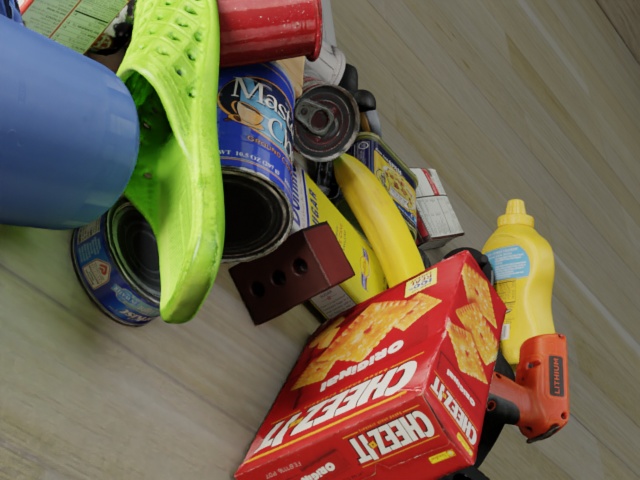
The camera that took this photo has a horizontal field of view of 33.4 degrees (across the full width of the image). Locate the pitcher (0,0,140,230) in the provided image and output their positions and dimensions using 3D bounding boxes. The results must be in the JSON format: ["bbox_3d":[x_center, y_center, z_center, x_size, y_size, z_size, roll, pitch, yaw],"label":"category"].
[{"bbox_3d":[-0.205,-0.083,0.562,0.145,0.149,0.242,59,20,22],"label":"pitcher"}]

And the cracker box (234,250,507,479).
[{"bbox_3d":[0.045,0.109,0.799,0.072,0.164,0.213,55,27,-11],"label":"cracker box"}]

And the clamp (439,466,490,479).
[{"bbox_3d":[0.104,0.238,0.928,0.209,0.036,0.164,22,47,-54],"label":"clamp"}]

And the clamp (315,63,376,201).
[{"bbox_3d":[0.015,-0.117,1.069,0.039,0.120,0.171,21,23,-15],"label":"clamp"}]

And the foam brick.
[{"bbox_3d":[-0.022,0.026,0.856,0.053,0.078,0.051,62,27,3],"label":"foam brick"}]

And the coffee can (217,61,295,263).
[{"bbox_3d":[-0.071,-0.067,0.826,0.102,0.103,0.140,41,33,-36],"label":"coffee can"}]

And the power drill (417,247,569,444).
[{"bbox_3d":[0.141,0.105,1.006,0.187,0.057,0.184,15,60,-17],"label":"power drill"}]

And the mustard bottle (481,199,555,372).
[{"bbox_3d":[0.217,0.048,1.185,0.058,0.096,0.191,13,72,-32],"label":"mustard bottle"}]

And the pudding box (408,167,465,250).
[{"bbox_3d":[0.113,-0.035,1.203,0.113,0.039,0.090,-7,72,-61],"label":"pudding box"}]

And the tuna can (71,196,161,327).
[{"bbox_3d":[-0.126,0.013,0.728,0.086,0.034,0.086,42,33,-35],"label":"tuna can"}]

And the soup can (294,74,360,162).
[{"bbox_3d":[-0.017,-0.114,0.956,0.068,0.068,0.102,46,-6,-30],"label":"soup can"}]

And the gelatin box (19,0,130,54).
[{"bbox_3d":[-0.181,-0.156,0.725,0.073,0.089,0.030,11,41,-58],"label":"gelatin box"}]

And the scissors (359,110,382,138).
[{"bbox_3d":[0.033,-0.164,1.152,0.096,0.016,0.202,101,-28,-70],"label":"scissors"}]

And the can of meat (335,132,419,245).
[{"bbox_3d":[0.058,-0.046,1.092,0.102,0.058,0.084,43,34,-35],"label":"can of meat"}]

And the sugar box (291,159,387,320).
[{"bbox_3d":[-0.006,0.001,0.942,0.176,0.048,0.093,50,25,-27],"label":"sugar box"}]

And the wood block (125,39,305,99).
[{"bbox_3d":[-0.111,-0.192,0.886,0.206,0.091,0.090,45,30,-32],"label":"wood block"}]

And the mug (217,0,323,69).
[{"bbox_3d":[-0.052,-0.184,0.799,0.093,0.081,0.117,109,-32,-66],"label":"mug"}]

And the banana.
[{"bbox_3d":[0.056,-0.002,0.974,0.069,0.037,0.198,-2,59,-53],"label":"banana"}]
